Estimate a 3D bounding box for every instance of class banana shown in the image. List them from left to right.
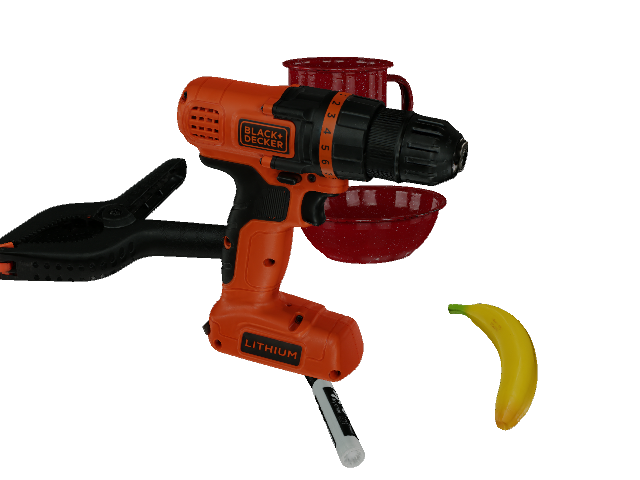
[{"bbox_3d":[0.193,0.123,1.124,0.069,0.037,0.198,-24,33,5],"label":"banana"}]

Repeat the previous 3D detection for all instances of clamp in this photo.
[{"bbox_3d":[-0.151,-0.005,0.839,0.209,0.036,0.165,-21,36,-35],"label":"clamp"}]

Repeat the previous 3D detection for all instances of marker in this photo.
[{"bbox_3d":[0.009,0.132,0.834,0.020,0.020,0.121,0,27,-16],"label":"marker"}]

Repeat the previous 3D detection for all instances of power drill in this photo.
[{"bbox_3d":[-0.004,-0.006,0.681,0.185,0.188,0.057,13,26,20],"label":"power drill"}]

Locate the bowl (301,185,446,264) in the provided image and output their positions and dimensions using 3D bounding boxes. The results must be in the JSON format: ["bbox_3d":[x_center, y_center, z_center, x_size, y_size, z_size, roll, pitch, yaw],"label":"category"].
[{"bbox_3d":[0.048,-0.014,1.084,0.162,0.055,0.162,-3,14,0],"label":"bowl"}]

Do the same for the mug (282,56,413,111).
[{"bbox_3d":[0.025,-0.111,0.904,0.117,0.081,0.093,-7,17,-25],"label":"mug"}]
